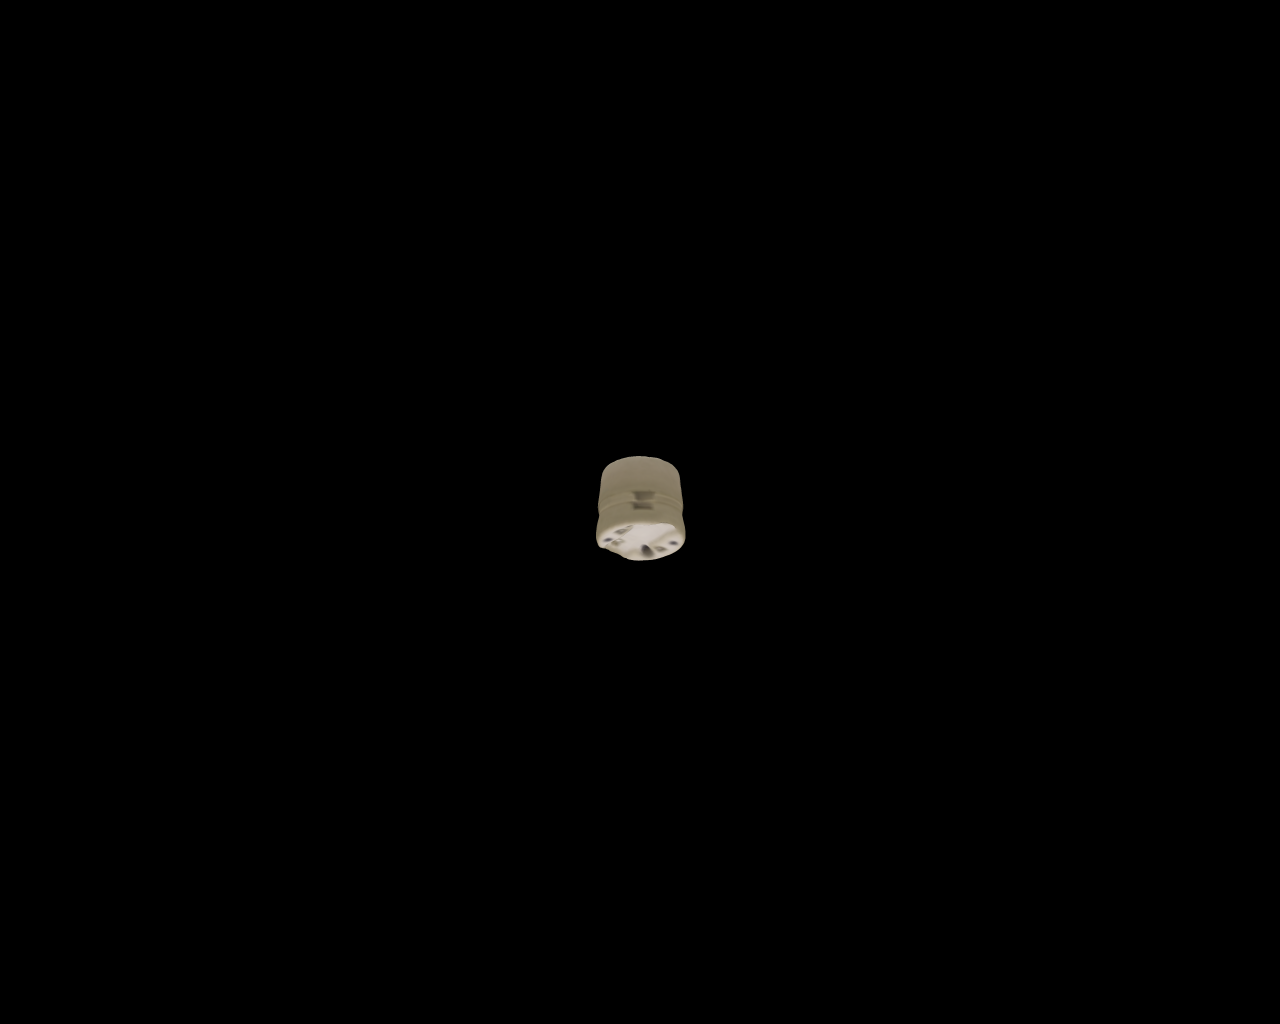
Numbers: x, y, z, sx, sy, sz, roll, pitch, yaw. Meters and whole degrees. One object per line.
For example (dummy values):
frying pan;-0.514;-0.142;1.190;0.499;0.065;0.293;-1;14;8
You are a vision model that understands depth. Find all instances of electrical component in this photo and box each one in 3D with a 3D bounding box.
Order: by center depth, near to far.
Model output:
electrical component;0.001;-0.003;0.650;0.055;0.047;0.055;0;-27;0
